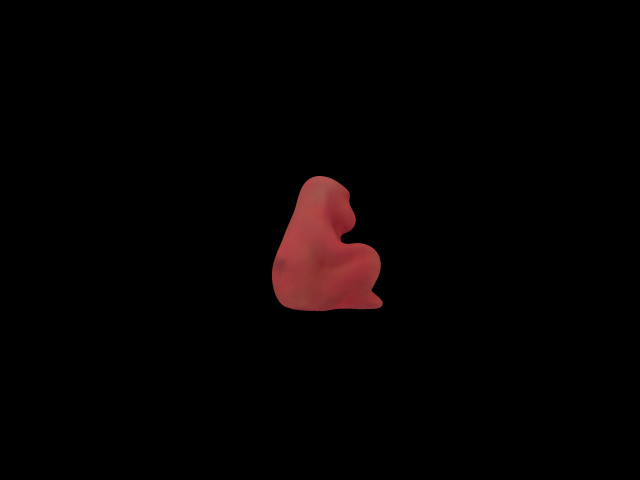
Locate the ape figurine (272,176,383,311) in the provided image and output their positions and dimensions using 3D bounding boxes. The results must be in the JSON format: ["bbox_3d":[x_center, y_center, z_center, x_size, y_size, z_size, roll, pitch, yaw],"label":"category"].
[{"bbox_3d":[0.004,0.001,0.400,0.076,0.092,0.077,-1,4,-15],"label":"ape figurine"}]
